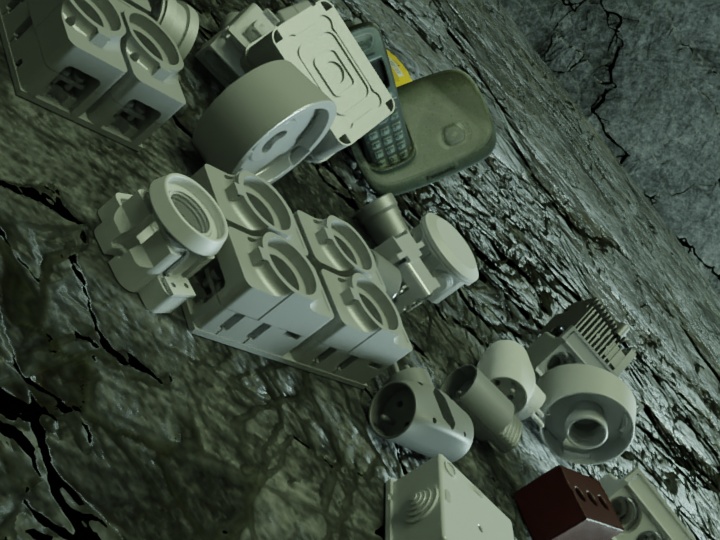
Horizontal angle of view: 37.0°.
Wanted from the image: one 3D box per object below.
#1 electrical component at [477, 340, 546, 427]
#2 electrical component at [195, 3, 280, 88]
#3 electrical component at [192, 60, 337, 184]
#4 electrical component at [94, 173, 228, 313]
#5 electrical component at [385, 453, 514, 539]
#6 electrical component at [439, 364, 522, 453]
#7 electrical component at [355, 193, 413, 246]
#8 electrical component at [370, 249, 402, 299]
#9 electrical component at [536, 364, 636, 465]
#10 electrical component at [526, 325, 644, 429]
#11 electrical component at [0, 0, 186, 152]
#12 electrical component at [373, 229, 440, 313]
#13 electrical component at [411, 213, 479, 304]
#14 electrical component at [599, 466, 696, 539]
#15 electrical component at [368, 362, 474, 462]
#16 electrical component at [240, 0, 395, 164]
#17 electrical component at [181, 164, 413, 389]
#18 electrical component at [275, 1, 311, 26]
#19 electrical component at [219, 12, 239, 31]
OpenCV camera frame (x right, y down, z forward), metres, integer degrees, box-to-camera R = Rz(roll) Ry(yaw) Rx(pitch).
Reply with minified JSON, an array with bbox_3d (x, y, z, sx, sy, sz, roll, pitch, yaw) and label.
[{"bbox_3d":[0.146,0.114,1.006,0.079,0.044,0.077,49,21,-11],"label":"electrical component"},{"bbox_3d":[-0.077,-0.170,0.952,0.121,0.063,0.079,45,-19,-18],"label":"electrical component"},{"bbox_3d":[-0.078,-0.113,0.822,0.060,0.108,0.108,50,20,10],"label":"electrical component"},{"bbox_3d":[-0.118,-0.022,0.656,0.078,0.057,0.058,60,22,17],"label":"electrical component"},{"bbox_3d":[0.063,0.184,0.720,0.099,0.048,0.099,46,22,-21],"label":"electrical component"},{"bbox_3d":[0.108,0.122,0.917,0.081,0.043,0.043,45,22,-21],"label":"electrical component"},{"bbox_3d":[0.024,-0.043,1.012,0.046,0.040,0.040,60,21,2],"label":"electrical component"},{"bbox_3d":[0.000,0.000,0.889,0.078,0.040,0.040,36,27,-36],"label":"electrical component"},{"bbox_3d":[0.220,0.140,1.052,0.099,0.099,0.064,46,28,-17],"label":"electrical component"},{"bbox_3d":[0.227,0.124,1.128,0.121,0.079,0.063,47,0,-14],"label":"electrical component"},{"bbox_3d":[-0.196,-0.186,0.752,0.105,0.060,0.186,24,35,-51],"label":"electrical component"},{"bbox_3d":[0.037,0.004,0.960,0.063,0.042,0.081,57,22,1],"label":"electrical component"},{"bbox_3d":[0.074,-0.011,1.047,0.080,0.051,0.080,43,23,-24],"label":"electrical component"},{"bbox_3d":[0.260,0.250,0.996,0.121,0.079,0.063,51,-1,-3],"label":"electrical component"},{"bbox_3d":[0.041,0.100,0.812,0.077,0.043,0.079,30,30,-45],"label":"electrical component"},{"bbox_3d":[-0.036,-0.155,0.895,0.078,0.057,0.113,-42,103,-35],"label":"electrical component"},{"bbox_3d":[-0.047,0.007,0.755,0.186,0.060,0.105,25,34,-50],"label":"electrical component"},{"bbox_3d":[-0.078,-0.202,1.016,0.076,0.083,0.047,-29,80,-30],"label":"electrical component"},{"bbox_3d":[-0.115,-0.215,1.001,0.035,0.035,0.061,41,27,-27],"label":"electrical component"}]
